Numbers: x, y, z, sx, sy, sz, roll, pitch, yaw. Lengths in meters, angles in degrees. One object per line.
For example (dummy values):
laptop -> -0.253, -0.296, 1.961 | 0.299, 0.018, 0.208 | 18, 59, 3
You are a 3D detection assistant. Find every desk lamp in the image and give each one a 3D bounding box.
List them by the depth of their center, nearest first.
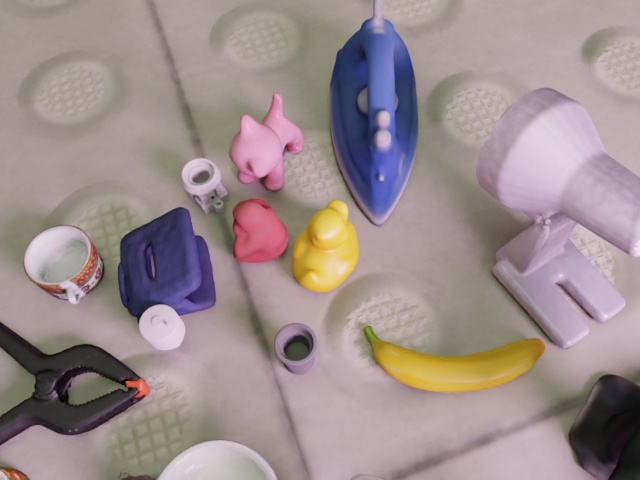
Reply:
desk lamp -> 0.252, -0.022, 0.588 | 0.118, 0.213, 0.203 | -31, 67, -14

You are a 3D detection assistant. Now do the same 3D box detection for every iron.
iron -> 0.072, -0.162, 0.701 | 0.118, 0.141, 0.258 | -1, 64, 0

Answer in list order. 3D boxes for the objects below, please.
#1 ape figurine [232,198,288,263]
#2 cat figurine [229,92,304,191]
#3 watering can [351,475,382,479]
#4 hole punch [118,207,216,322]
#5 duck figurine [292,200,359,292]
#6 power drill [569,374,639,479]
ape figurine -> -0.076, -0.016, 0.658 | 0.076, 0.092, 0.078 | 26, 67, 13
cat figurine -> -0.069, -0.120, 0.695 | 0.067, 0.118, 0.128 | 17, 65, 9
watering can -> 0.020, 0.281, 0.452 | 0.101, 0.194, 0.173 | -6, 64, -2
hole punch -> -0.175, 0.032, 0.636 | 0.101, 0.091, 0.108 | -14, 64, -6
duck figurine -> 0.006, 0.002, 0.651 | 0.077, 0.086, 0.105 | 20, 66, 11
power drill -> 0.309, 0.145, 0.507 | 0.075, 0.208, 0.230 | 33, 69, 16
